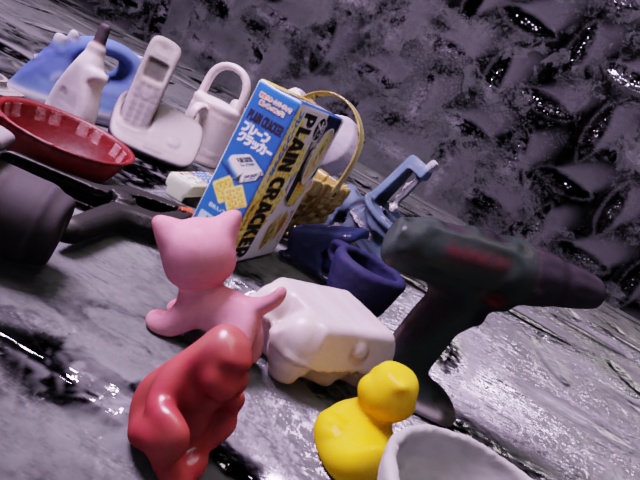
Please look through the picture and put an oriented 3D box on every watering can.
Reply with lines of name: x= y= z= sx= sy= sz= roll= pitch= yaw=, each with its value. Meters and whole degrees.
watering can: x=-0.200 y=-0.248 z=1.102 sx=0.101 sy=0.194 sz=0.172 roll=26 pitch=14 yaw=-12

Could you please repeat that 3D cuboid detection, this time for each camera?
camera: x=-0.260 y=-0.036 z=0.423 sx=0.137 sy=0.101 sz=0.143 roll=25 pitch=14 yaw=-17

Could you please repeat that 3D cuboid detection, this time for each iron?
iron: x=-0.386 y=-0.283 z=0.964 sx=0.118 sy=0.141 sz=0.259 roll=35 pitch=15 yaw=23

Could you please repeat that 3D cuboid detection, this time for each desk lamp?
desk lamp: x=-0.043 y=-0.163 z=1.072 sx=0.204 sy=0.213 sz=0.117 roll=17 pitch=18 yaw=-40

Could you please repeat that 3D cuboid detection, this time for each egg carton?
egg carton: x=0.002 y=0.092 z=0.555 sx=0.151 sy=0.069 sz=0.107 roll=16 pitch=19 yaw=-44

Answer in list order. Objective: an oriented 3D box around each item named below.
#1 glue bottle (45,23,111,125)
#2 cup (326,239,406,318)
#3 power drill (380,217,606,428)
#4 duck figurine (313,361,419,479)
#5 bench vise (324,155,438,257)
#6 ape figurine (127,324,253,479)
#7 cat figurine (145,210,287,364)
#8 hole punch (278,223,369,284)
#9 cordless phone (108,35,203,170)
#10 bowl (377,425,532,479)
glue bottle: x=-0.319 y=-0.210 z=0.772 sx=0.078 sy=0.173 sz=0.037 roll=35 pitch=15 yaw=22
cup: x=0.032 y=0.060 z=0.677 sx=0.092 sy=0.095 sz=0.117 roll=15 pitch=20 yaw=-46
power drill: x=0.148 y=0.082 z=0.593 sx=0.230 sy=0.208 sz=0.075 roll=27 pitch=14 yaw=-9
duck figurine: x=0.045 y=0.137 z=0.446 sx=0.077 sy=0.086 sz=0.104 roll=28 pitch=14 yaw=-4
bench vise: x=0.105 y=-0.075 z=1.041 sx=0.207 sy=0.219 sz=0.122 roll=33 pitch=14 yaw=16
ape figurine: x=-0.073 y=0.094 z=0.353 sx=0.078 sy=0.092 sz=0.076 roll=13 pitch=21 yaw=-48
cat figurine: x=-0.088 y=0.033 z=0.484 sx=0.127 sy=0.117 sz=0.067 roll=31 pitch=14 yaw=7
hole punch: x=0.008 y=0.003 z=0.840 sx=0.101 sy=0.091 sz=0.109 roll=33 pitch=14 yaw=14
cordless phone: x=-0.247 y=-0.221 z=0.931 sx=0.148 sy=0.185 sz=0.094 roll=22 pitch=15 yaw=-27
bowl: x=0.096 y=0.199 z=0.353 sx=0.167 sy=0.074 sz=0.167 roll=28 pitch=14 yaw=-7
